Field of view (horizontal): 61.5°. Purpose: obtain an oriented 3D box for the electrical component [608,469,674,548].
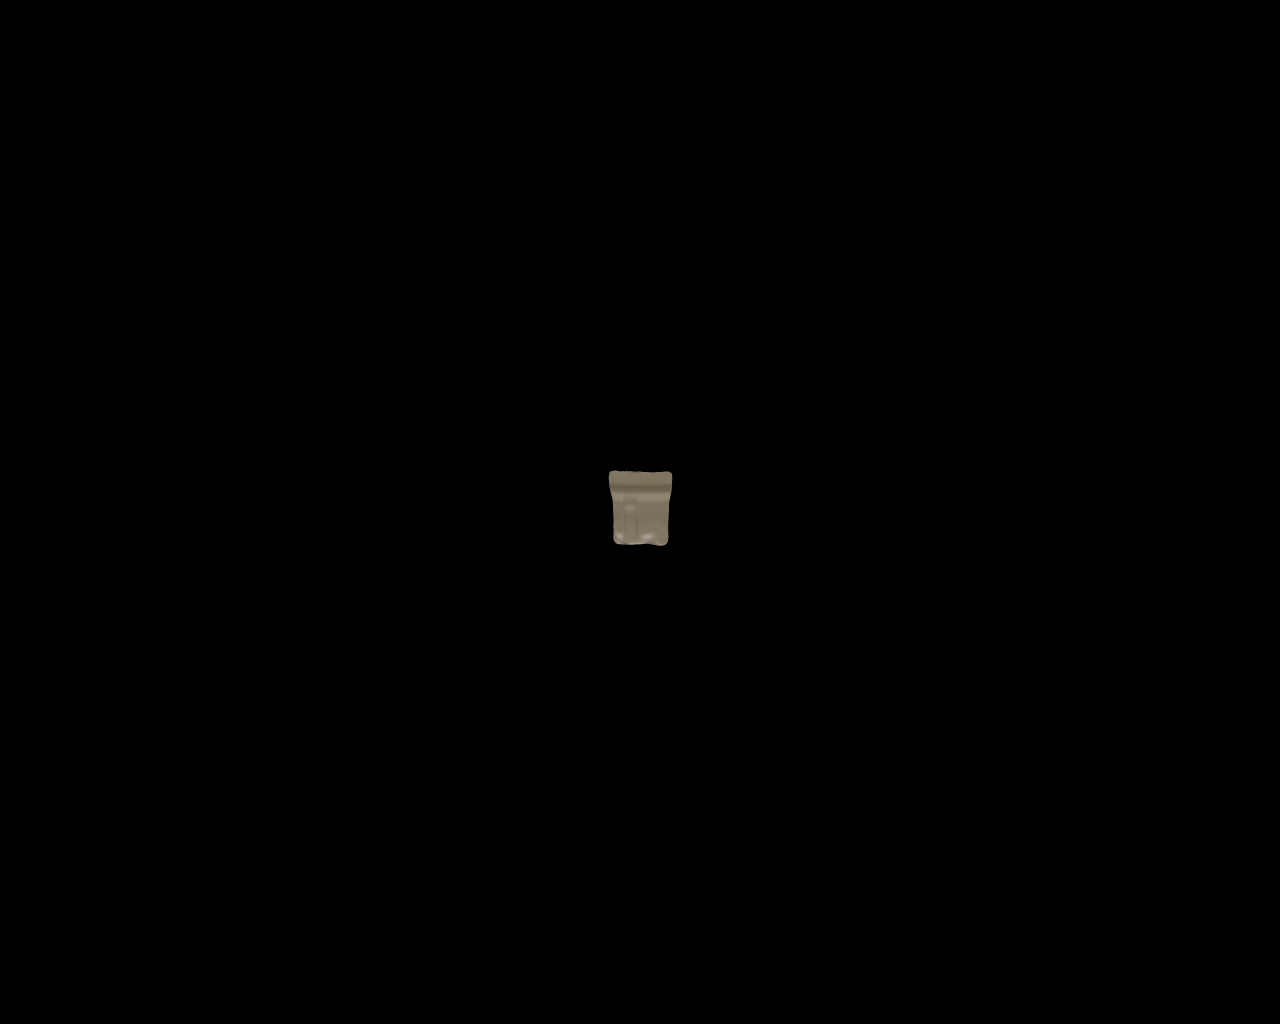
[{"bbox_3d":[0.001,-0.003,0.650,0.040,0.046,0.040,0,4,0],"label":"electrical component"}]
